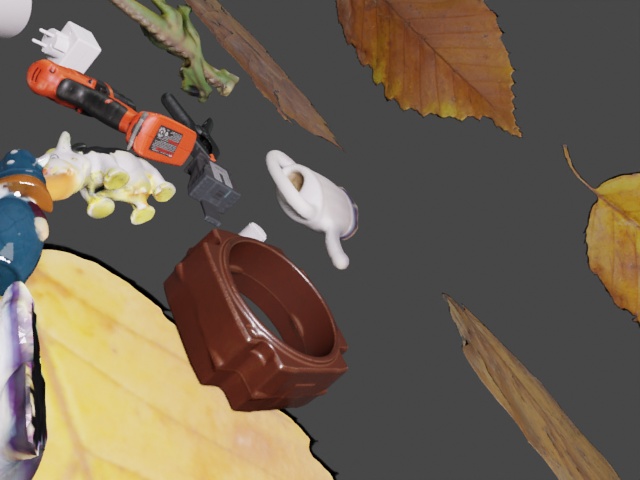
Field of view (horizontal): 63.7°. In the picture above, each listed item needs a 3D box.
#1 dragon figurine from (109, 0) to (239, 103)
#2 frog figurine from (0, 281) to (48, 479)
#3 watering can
[{"bbox_3d":[-0.313,-0.417,1.145,0.245,0.121,0.411,58,21,11],"label":"dragon figurine"},{"bbox_3d":[-0.229,0.093,0.259,0.160,0.120,0.140,-8,56,-25],"label":"frog figurine"},{"bbox_3d":[0.003,-0.053,1.049,0.222,0.103,0.354,24,27,-53],"label":"watering can"}]
